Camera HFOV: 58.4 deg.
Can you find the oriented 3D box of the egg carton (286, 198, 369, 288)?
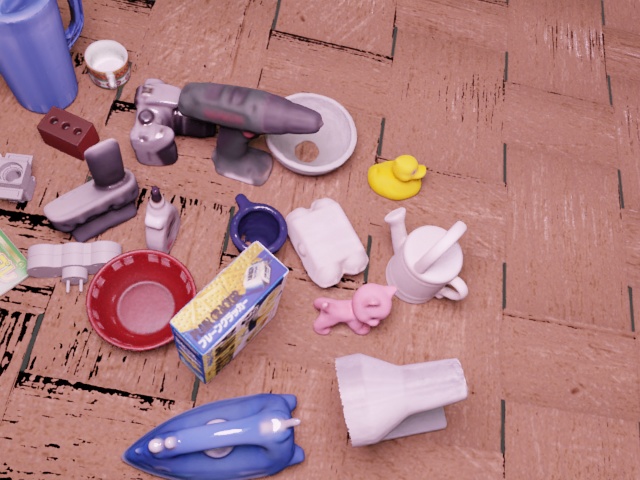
[{"bbox_3d":[0.009,0.003,0.973,0.107,0.069,0.150,-24,73,-19],"label":"egg carton"}]

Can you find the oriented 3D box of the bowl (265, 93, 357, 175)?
[{"bbox_3d":[-0.021,-0.180,1.044,0.167,0.074,0.167,4,66,-9],"label":"bowl"}]

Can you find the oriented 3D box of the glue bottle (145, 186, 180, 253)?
[{"bbox_3d":[-0.247,-0.036,0.885,0.037,0.173,0.078,14,65,-4],"label":"glue bottle"}]

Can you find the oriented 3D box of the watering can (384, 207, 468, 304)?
[{"bbox_3d":[0.171,0.024,0.925,0.173,0.194,0.101,26,65,2],"label":"watering can"}]

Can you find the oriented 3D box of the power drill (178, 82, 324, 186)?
[{"bbox_3d":[-0.117,-0.177,0.951,0.229,0.208,0.075,16,65,-3],"label":"power drill"}]

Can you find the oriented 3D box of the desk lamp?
[{"bbox_3d":[0.108,0.222,0.817,0.203,0.213,0.118,-7,68,-13],"label":"desk lamp"}]

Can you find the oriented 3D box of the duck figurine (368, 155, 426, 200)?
[{"bbox_3d":[0.143,-0.123,1.044,0.104,0.086,0.077,8,66,-7],"label":"duck figurine"}]

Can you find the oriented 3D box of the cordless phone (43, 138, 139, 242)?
[{"bbox_3d":[-0.359,-0.086,0.880,0.148,0.185,0.094,-36,77,-22],"label":"cordless phone"}]

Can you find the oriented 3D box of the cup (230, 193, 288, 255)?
[{"bbox_3d":[-0.110,-0.012,0.943,0.092,0.095,0.117,-26,74,-20],"label":"cup"}]

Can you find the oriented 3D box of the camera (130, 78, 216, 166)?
[{"bbox_3d":[-0.251,-0.211,1.001,0.137,0.101,0.143,5,66,-8],"label":"camera"}]

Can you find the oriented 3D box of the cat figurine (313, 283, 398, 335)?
[{"bbox_3d":[0.058,0.106,0.911,0.128,0.117,0.067,0,67,-10],"label":"cat figurine"}]

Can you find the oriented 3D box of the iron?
[{"bbox_3d":[-0.147,0.275,0.786,0.258,0.141,0.118,-6,68,-13],"label":"iron"}]
